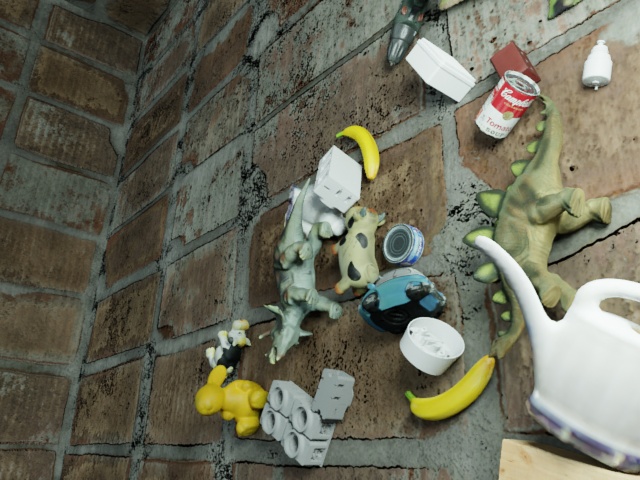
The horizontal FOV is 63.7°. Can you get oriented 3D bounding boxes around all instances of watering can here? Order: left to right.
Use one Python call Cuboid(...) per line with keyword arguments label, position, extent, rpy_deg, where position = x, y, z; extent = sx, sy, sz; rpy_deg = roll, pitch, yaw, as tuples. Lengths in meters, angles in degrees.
Cuboid(label="watering can", position=(0.330, 0.145, 0.652), extent=(0.350, 0.104, 0.222), rpy_deg=(25, 102, 20))

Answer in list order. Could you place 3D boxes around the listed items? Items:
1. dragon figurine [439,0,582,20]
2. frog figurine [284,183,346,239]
Cuboid(label="dragon figurine", position=(0.407, -0.520, 0.960), extent=(0.403, 0.122, 0.247), rpy_deg=(-44, 51, 43))
Cuboid(label="frog figurine", position=(0.004, -0.063, 1.261), extent=(0.160, 0.121, 0.139), rpy_deg=(14, 77, 17))
